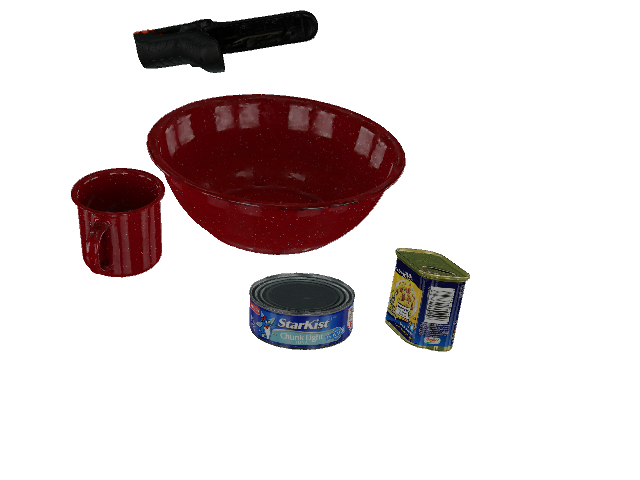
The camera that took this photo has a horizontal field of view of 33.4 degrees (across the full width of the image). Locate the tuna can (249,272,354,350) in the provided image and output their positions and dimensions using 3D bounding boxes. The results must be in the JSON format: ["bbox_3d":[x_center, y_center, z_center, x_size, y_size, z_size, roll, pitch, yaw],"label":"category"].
[{"bbox_3d":[-0.016,0.057,0.868,0.086,0.034,0.086,2,19,-1],"label":"tuna can"}]

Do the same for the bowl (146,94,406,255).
[{"bbox_3d":[-0.029,-0.037,0.677,0.162,0.055,0.162,4,30,-3],"label":"bowl"}]

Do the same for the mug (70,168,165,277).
[{"bbox_3d":[-0.206,-0.010,1.076,0.093,0.081,0.117,8,33,8],"label":"mug"}]

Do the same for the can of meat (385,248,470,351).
[{"bbox_3d":[0.112,0.063,1.142,0.057,0.084,0.102,6,14,-19],"label":"can of meat"}]

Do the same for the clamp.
[{"bbox_3d":[-0.087,-0.166,0.884,0.120,0.039,0.172,-18,22,-35],"label":"clamp"}]
